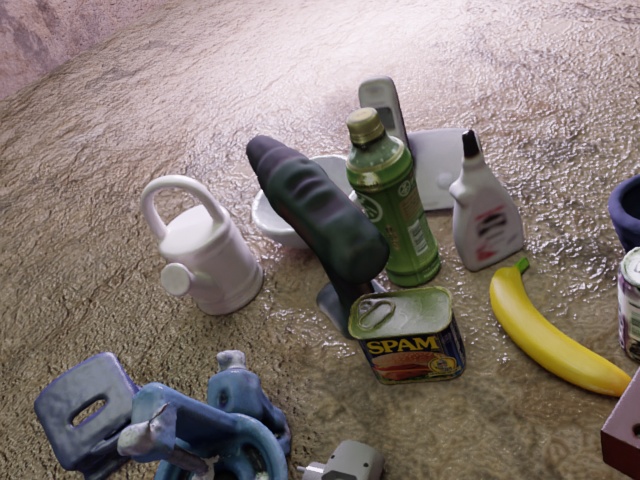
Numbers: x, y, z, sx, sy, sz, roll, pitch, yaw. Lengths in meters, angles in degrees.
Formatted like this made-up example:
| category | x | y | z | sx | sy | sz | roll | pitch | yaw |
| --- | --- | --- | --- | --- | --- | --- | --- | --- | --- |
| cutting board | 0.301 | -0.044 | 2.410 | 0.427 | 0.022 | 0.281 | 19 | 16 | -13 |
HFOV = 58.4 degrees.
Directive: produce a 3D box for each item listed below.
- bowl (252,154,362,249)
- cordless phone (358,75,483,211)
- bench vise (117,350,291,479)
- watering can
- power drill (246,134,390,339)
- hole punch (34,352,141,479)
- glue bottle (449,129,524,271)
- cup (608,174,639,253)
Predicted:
| category | x | y | z | sx | sy | sz | roll | pitch | yaw |
| --- | --- | --- | --- | --- | --- | --- | --- | --- | --- |
| bowl | -0.006 | -0.041 | 0.799 | 0.167 | 0.075 | 0.167 | -15 | 39 | 13 |
| cordless phone | 0.127 | -0.127 | 0.734 | 0.147 | 0.185 | 0.094 | -4 | 43 | 26 |
| bench vise | -0.101 | 0.171 | 0.482 | 0.121 | 0.220 | 0.207 | -29 | 38 | -4 |
| watering can | -0.154 | 0.003 | 0.730 | 0.101 | 0.194 | 0.172 | -27 | 38 | -2 |
| power drill | 0.006 | 0.002 | 0.630 | 0.076 | 0.209 | 0.228 | -34 | 38 | -11 |
| hole punch | -0.247 | 0.196 | 0.641 | 0.109 | 0.091 | 0.100 | -36 | 39 | -13 |
| glue bottle | 0.174 | -0.046 | 0.622 | 0.078 | 0.173 | 0.037 | -28 | 38 | -4 |
| cup | 0.341 | -0.013 | 0.554 | 0.118 | 0.095 | 0.091 | -31 | 38 | -8 |
